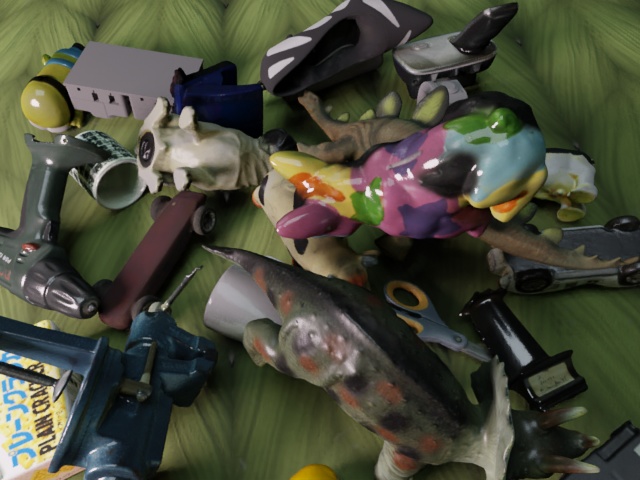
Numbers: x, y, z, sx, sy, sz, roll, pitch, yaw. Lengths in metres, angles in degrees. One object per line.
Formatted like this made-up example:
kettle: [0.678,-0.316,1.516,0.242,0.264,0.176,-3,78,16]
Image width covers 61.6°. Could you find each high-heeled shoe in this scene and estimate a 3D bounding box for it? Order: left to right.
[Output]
high-heeled shoe: [0.037,-0.266,0.757,0.249,0.086,0.145,-6,48,12]

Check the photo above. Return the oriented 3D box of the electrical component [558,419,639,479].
electrical component: [0.264,0.242,0.464,0.134,0.058,0.115,-30,55,-15]

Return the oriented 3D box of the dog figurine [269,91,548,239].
dog figurine: [0.066,-0.056,0.497,0.219,0.191,0.108,-4,73,-12]

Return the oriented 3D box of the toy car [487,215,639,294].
toy car: [0.298,0.019,0.623,0.202,0.056,0.073,-5,60,4]

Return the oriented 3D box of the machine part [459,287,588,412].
machine part: [0.210,0.112,0.567,0.084,0.039,0.139,-22,57,-21]

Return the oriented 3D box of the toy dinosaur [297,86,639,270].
toy dinosaur: [0.126,-0.078,0.649,0.198,0.105,0.472,-42,58,-3]

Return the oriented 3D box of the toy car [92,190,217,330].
toy car: [-0.204,0.022,0.676,0.089,0.053,0.202,10,58,28]

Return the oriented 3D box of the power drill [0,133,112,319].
power drill: [-0.327,-0.023,0.665,0.232,0.086,0.207,10,88,30]

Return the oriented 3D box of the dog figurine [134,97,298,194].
dog figurine: [-0.135,-0.113,0.737,0.190,0.121,0.173,2,18,-46]

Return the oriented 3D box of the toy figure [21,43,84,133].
toy figure: [-0.423,-0.255,0.878,0.082,0.089,0.180,3,57,15]

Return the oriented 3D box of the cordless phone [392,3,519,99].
cordless phone: [0.190,-0.276,0.764,0.147,0.184,0.088,-14,90,-4]

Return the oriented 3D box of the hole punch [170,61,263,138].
hole punch: [-0.144,-0.179,0.773,0.116,0.142,0.092,-33,61,-30]

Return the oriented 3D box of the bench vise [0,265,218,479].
bench vise: [-0.221,0.118,0.505,0.240,0.128,0.224,22,42,-18]

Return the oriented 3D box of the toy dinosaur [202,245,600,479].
toy dinosaur: [0.046,0.107,0.473,0.405,0.192,0.131,38,54,3]

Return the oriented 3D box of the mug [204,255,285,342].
mug: [-0.059,0.076,0.612,0.107,0.080,0.109,27,57,11]

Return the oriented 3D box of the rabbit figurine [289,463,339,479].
rabbit figurine: [0.009,0.278,0.450,0.162,0.121,0.173,-33,43,-6]

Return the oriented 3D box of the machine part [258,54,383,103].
machine part: [0.011,-0.284,0.861,0.243,0.079,0.079,-25,55,-12]

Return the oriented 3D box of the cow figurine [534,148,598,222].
cow figurine: [0.261,-0.085,0.690,0.168,0.068,0.098,9,59,17]

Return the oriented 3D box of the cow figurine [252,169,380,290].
cow figurine: [-0.001,-0.002,0.623,0.085,0.127,0.195,-29,87,-12]
